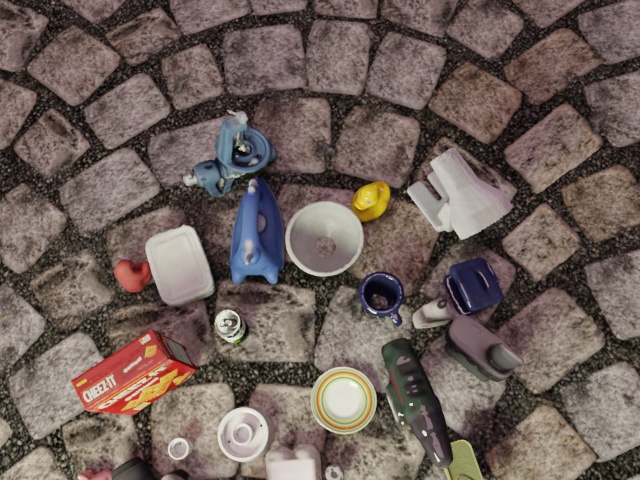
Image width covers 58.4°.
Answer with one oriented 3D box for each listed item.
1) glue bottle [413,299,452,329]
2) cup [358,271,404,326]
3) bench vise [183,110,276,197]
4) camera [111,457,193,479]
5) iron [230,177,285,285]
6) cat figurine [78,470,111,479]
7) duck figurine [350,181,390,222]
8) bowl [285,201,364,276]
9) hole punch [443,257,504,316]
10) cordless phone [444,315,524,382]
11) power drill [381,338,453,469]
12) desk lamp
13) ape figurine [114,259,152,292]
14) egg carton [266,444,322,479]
[{"bbox_3d":[0.228,0.140,1.125,0.078,0.173,0.037,-13,71,-2],"label":"glue bottle"},{"bbox_3d":[0.131,0.130,1.174,0.092,0.095,0.117,-30,73,-7],"label":"cup"},{"bbox_3d":[-0.192,-0.177,1.222,0.121,0.220,0.207,40,78,14],"label":"bench vise"},{"bbox_3d":[-0.324,0.474,1.077,0.143,0.101,0.136,-34,74,-8],"label":"camera"},{"bbox_3d":[-0.140,-0.040,1.216,0.118,0.141,0.258,-2,72,2],"label":"iron"},{"bbox_3d":[-0.437,0.497,1.064,0.067,0.118,0.128,-5,72,1],"label":"cat figurine"},{"bbox_3d":[0.111,-0.095,1.253,0.077,0.086,0.105,43,78,15],"label":"duck figurine"},{"bbox_3d":[0.011,0.004,1.231,0.167,0.075,0.167,-1,72,2],"label":"bowl"},{"bbox_3d":[0.320,0.091,1.181,0.101,0.091,0.108,-22,72,-5],"label":"hole punch"},{"bbox_3d":[0.318,0.200,1.096,0.147,0.185,0.094,36,77,13],"label":"cordless phone"},{"bbox_3d":[0.175,0.300,1.056,0.075,0.208,0.229,-20,72,-4],"label":"power drill"},{"bbox_3d":[0.280,-0.087,1.177,0.118,0.213,0.203,-34,73,-8],"label":"desk lamp"},{"bbox_3d":[-0.404,0.068,1.218,0.077,0.092,0.076,10,72,6],"label":"ape figurine"},{"bbox_3d":[-0.048,0.467,1.084,0.107,0.069,0.150,-5,72,1],"label":"egg carton"}]
